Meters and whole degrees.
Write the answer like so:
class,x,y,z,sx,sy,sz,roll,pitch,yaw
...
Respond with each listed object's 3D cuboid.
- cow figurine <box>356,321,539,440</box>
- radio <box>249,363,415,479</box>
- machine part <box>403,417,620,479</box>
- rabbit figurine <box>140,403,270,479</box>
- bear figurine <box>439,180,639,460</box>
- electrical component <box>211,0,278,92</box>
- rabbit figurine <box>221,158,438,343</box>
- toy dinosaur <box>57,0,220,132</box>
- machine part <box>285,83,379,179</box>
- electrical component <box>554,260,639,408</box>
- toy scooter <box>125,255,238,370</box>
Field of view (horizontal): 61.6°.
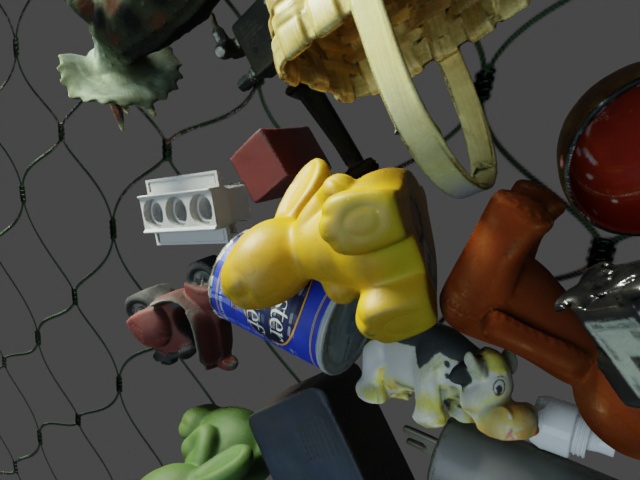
class,x,y,z,sx,sy,sz,roll,pitch,yaw
cow figurine,0.108,0.107,0.458,0.167,0.068,0.098,3,85,49
radio,0.025,0.259,0.568,0.131,0.073,0.229,-31,81,38
machine part,0.180,0.210,0.440,0.244,0.079,0.079,15,110,31
rabbit figurine,-0.129,0.280,0.621,0.159,0.170,0.121,-8,97,37
bear figurine,0.187,0.060,0.373,0.196,0.120,0.131,33,115,23
electrical component,-0.063,-0.204,0.532,0.102,0.045,0.078,-22,87,37
rabbit figurine,-0.001,-0.001,0.433,0.173,0.162,0.121,-19,125,19
toy dinosaur,-0.161,-0.272,0.549,0.405,0.131,0.192,-32,94,32
machine part,0.004,-0.115,0.495,0.039,0.084,0.138,-32,94,6
electrical component,0.193,0.064,0.285,0.119,0.048,0.075,52,162,6
toy scooter,-0.163,0.108,0.665,0.184,0.075,0.135,-25,87,32
